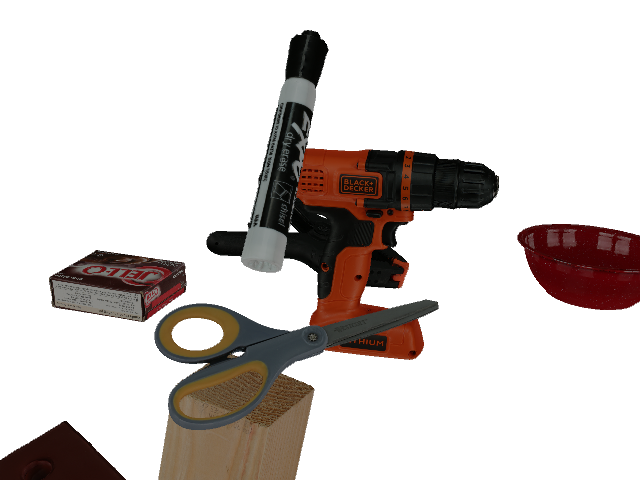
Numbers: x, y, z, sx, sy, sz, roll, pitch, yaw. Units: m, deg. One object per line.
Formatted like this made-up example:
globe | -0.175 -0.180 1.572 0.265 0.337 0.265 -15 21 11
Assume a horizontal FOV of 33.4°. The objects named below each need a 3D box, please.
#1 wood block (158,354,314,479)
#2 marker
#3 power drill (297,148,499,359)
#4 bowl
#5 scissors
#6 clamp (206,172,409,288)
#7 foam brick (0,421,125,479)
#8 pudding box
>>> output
wood block | -0.080 0.213 0.899 0.090 0.206 0.090 19 21 19
marker | -0.016 -0.044 0.498 0.020 0.121 0.020 10 -20 3
power drill | 0.061 0.010 0.955 0.184 0.188 0.057 6 18 10
bowl | 0.280 0.030 1.095 0.162 0.055 0.162 4 17 -1
scissors | -0.024 0.057 0.718 0.201 0.096 0.016 -29 -25 -27
clamp | -0.010 0.004 1.148 0.210 0.036 0.164 26 36 13
foam brick | -0.111 0.132 0.481 0.052 0.051 0.078 -31 44 -31
pudding box | -0.209 0.046 1.108 0.114 0.039 0.089 5 19 21
